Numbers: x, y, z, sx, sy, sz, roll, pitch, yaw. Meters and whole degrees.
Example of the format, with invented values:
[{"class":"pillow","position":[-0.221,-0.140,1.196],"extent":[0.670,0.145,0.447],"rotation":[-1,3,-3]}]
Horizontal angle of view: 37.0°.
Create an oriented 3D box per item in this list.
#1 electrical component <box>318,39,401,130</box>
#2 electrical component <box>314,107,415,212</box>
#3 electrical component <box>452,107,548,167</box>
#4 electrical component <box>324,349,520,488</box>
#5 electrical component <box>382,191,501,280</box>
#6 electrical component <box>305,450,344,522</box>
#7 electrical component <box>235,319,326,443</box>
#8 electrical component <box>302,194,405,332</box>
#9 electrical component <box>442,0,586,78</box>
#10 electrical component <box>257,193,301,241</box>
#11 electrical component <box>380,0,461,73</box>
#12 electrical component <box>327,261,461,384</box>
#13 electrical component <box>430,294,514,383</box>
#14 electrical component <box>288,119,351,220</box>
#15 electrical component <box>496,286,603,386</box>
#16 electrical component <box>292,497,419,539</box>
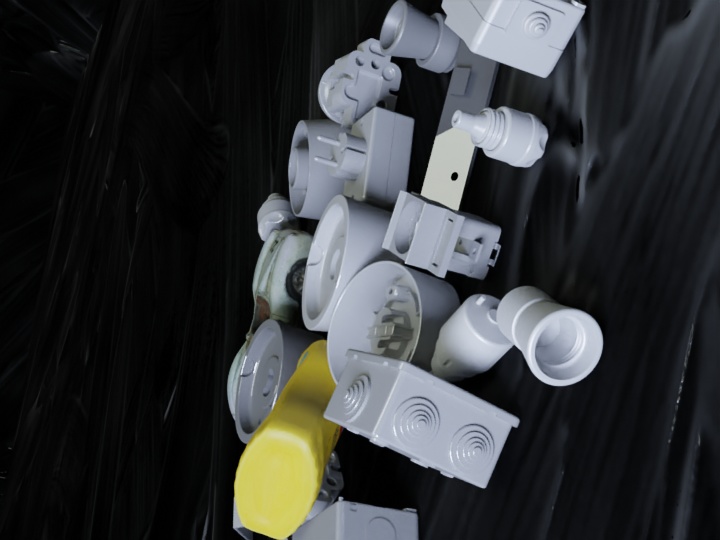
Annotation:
[{"class":"electrical component","position":[-0.003,-0.159,0.955],"extent":[0.057,0.058,0.078],"rotation":[-5,72,63]},{"class":"electrical component","position":[-0.002,-0.090,0.886],"extent":[0.047,0.076,0.083],"rotation":[-28,52,61]},{"class":"electrical component","position":[0.088,-0.089,0.691],"extent":[0.035,0.061,0.035],"rotation":[-46,36,50]},{"class":"electrical component","position":[0.035,0.091,0.663],"extent":[0.048,0.100,0.100],"rotation":[-66,21,-9]},{"class":"electrical component","position":[0.056,-0.022,0.723],"extent":[0.042,0.064,0.081],"rotation":[-71,23,9]},{"class":"electrical component","position":[-0.051,0.174,0.868],"extent":[0.057,0.058,0.078],"rotation":[-59,27,28]},{"class":"electrical component","position":[-0.060,0.101,0.928],"extent":[0.108,0.060,0.108],"rotation":[-46,36,50]},{"class":"electrical component","position":[0.000,0.000,0.842],"extent":[0.108,0.060,0.108],"rotation":[-167,90,-74]},{"class":"electrical component","position":[0.100,-0.168,0.711],"extent":[0.061,0.062,0.096],"rotation":[-63,25,28]},{"class":"electrical component","position":[-0.084,-0.054,1.100],"extent":[0.062,0.043,0.043],"rotation":[-102,34,-51]},{"class":"electrical component","position":[0.049,-0.183,0.848],"extent":[0.045,0.055,0.045],"rotation":[-46,36,50]},{"class":"electrical component","position":[0.026,0.046,0.753],"extent":[0.099,0.064,0.099],"rotation":[-46,36,51]},{"class":"electrical component","position":[0.068,0.049,0.683],"extent":[0.078,0.040,0.040],"rotation":[-53,31,43]},{"class":"electrical component","position":[-0.032,-0.095,1.007],"extent":[0.099,0.064,0.099],"rotation":[-178,90,-75]},{"class":"electrical component","position":[0.104,0.034,0.610],"extent":[0.065,0.044,0.044],"rotation":[-131,58,-69]},{"class":"electrical component","position":[-0.007,0.203,0.739],"extent":[0.096,0.062,0.061],"rotation":[-46,36,51]}]
